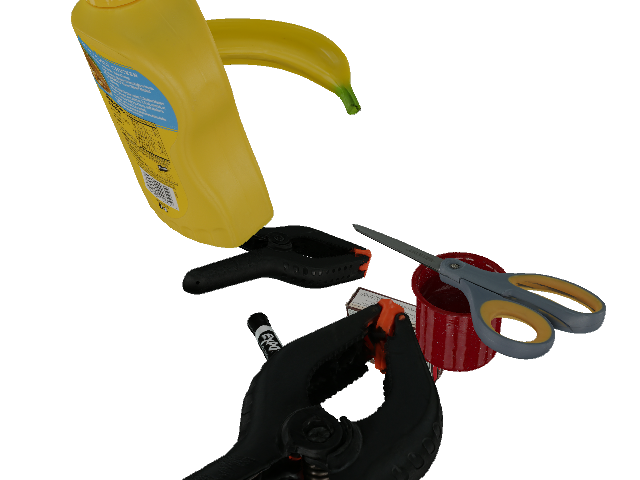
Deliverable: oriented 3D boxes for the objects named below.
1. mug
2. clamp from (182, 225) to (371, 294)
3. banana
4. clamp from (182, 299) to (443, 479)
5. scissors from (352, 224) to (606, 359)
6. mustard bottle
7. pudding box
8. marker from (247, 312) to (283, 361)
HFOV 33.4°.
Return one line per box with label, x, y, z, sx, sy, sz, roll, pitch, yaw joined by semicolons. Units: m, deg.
mug;0.130;0.064;1.031;0.093;0.081;0.117;-9;39;-9
clamp;-0.050;0.017;1.085;0.210;0.036;0.164;10;29;-9
banana;-0.060;-0.151;0.867;0.198;0.069;0.037;9;-36;4
clamp;0.006;0.090;0.397;0.120;0.039;0.171;27;50;19
scissors;0.090;0.033;0.728;0.202;0.016;0.096;15;34;26
mustard bottle;-0.085;-0.085;0.570;0.058;0.191;0.096;-40;51;-20
pudding box;0.088;0.111;1.244;0.114;0.090;0.039;16;46;25
marker;-0.039;0.090;0.885;0.020;0.020;0.121;0;20;-18
